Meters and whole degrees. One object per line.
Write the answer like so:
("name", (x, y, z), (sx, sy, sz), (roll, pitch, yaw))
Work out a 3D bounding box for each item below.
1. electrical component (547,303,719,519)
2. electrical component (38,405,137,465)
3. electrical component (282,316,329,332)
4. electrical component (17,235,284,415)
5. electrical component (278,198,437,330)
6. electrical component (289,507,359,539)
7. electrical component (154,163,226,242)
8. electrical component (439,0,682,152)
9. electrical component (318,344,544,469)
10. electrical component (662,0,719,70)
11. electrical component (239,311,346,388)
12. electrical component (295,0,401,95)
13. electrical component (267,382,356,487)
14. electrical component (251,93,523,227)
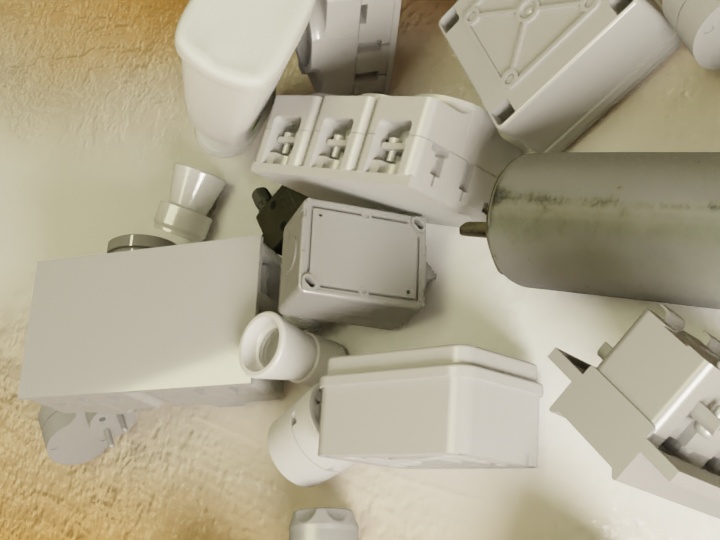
("electrical component", (0.148, 0.065, 0.469), (0.063, 0.121, 0.078), (-53, 44, 12))
("electrical component", (-0.202, 0.109, 0.861), (0.138, 0.052, 0.073), (-49, 45, 18))
("electrical component", (-0.035, 0.022, 0.733), (0.062, 0.043, 0.043), (-54, 44, 17))
("electrical component", (-0.146, 0.044, 0.783), (0.186, 0.060, 0.105), (-6, 68, 20))
("electrical component", (0.000, 0.000, 0.680), (0.061, 0.096, 0.061), (135, 140, -63))
("electrical component", (-0.022, 0.177, 0.654), (0.043, 0.043, 0.062), (-20, 62, 40))
("electrical component", (-0.138, -0.054, 0.869), (0.045, 0.045, 0.055), (18, 87, 48))
("electrical component", (0.115, -0.142, 0.637), (0.109, 0.056, 0.108), (-43, 47, 25))
("electrical component", (0.038, 0.080, 0.608), (0.113, 0.078, 0.057), (-10, 69, 43))
("electrical component", (0.223, -0.149, 0.532), (0.138, 0.052, 0.073), (-41, 48, 26))
("electrical component", (-0.041, 0.057, 0.708), (0.044, 0.065, 0.044), (-21, 59, 39))
("electrical component", (-0.016, -0.219, 0.724), (0.186, 0.060, 0.105), (96, 157, -48))
("electrical component", (-0.025, 0.105, 0.681), (0.047, 0.055, 0.055), (-39, 49, 33))
("electrical component", (0.016, -0.073, 0.685), (0.150, 0.089, 0.061), (11, 82, 47))
